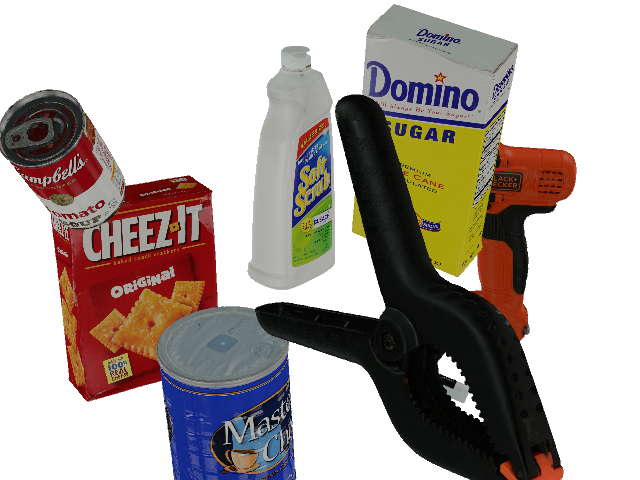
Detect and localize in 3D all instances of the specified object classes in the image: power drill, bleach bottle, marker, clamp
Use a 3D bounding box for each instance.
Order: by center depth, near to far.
[{"bbox_3d":[0.046,0.037,0.538,0.036,0.165,0.210,-13,42,-37],"label":"clamp"},{"bbox_3d":[0.128,0.000,0.963,0.184,0.188,0.057,4,26,2],"label":"power drill"},{"bbox_3d":[0.097,0.137,1.113,0.121,0.020,0.020,23,5,12],"label":"marker"},{"bbox_3d":[-0.031,-0.079,1.139,0.068,0.251,0.102,21,32,38],"label":"bleach bottle"}]

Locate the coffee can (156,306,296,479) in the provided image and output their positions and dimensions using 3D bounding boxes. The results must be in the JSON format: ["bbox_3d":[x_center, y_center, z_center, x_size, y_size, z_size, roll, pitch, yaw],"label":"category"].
[{"bbox_3d":[-0.073,0.139,0.858,0.103,0.140,0.103,-2,29,1],"label":"coffee can"}]

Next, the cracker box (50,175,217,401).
[{"bbox_3d":[-0.197,0.051,1.162,0.163,0.214,0.072,-12,24,-29],"label":"cracker box"}]

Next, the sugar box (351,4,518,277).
[{"bbox_3d":[0.074,-0.065,0.734,0.093,0.176,0.048,23,48,22],"label":"sugar box"}]

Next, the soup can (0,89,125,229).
[{"bbox_3d":[-0.199,-0.061,0.830,0.068,0.068,0.102,0,-27,10],"label":"soup can"}]
